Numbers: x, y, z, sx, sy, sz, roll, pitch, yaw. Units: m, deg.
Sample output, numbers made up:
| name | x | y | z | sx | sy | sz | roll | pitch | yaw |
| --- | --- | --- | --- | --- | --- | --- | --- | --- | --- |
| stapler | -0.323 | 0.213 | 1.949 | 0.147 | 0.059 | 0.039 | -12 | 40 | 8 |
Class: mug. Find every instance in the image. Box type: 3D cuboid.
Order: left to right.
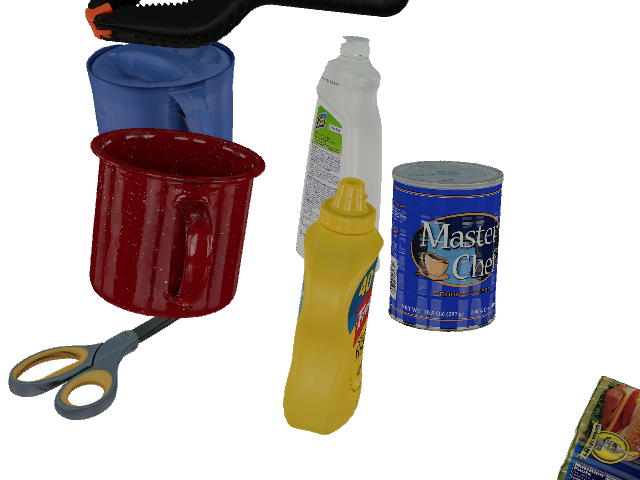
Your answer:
| name | x | y | z | sx | sy | sz | roll | pitch | yaw |
| --- | --- | --- | --- | --- | --- | --- | --- | --- | --- |
| mug | -0.077 | -0.005 | 0.569 | 0.093 | 0.081 | 0.117 | 1 | 21 | -23 |

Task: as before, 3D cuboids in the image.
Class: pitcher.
| name | x | y | z | sx | sy | sz | roll | pitch | yaw |
| --- | --- | --- | --- | --- | --- | --- | --- | --- | --- |
| pitcher | -0.139 | -0.060 | 1.010 | 0.145 | 0.243 | 0.149 | 9 | 31 | 15 |

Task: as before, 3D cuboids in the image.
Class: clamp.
| name | x | y | z | sx | sy | sz | roll | pitch | yaw |
| --- | --- | --- | --- | --- | --- | --- | --- | --- | --- |
| clamp | -0.055 | -0.181 | 0.724 | 0.210 | 0.165 | 0.036 | -31 | -18 | -7 |

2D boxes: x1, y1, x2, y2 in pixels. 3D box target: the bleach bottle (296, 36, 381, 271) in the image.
| name | x | y | z | sx | sy | sz | roll | pitch | yaw |
| --- | --- | --- | --- | --- | --- | --- | --- | --- | --- |
| bleach bottle | 0.030 | -0.093 | 1.160 | 0.067 | 0.251 | 0.103 | -9 | 24 | -37 |

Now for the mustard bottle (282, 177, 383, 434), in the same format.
| name | x | y | z | sx | sy | sz | roll | pitch | yaw |
| --- | --- | --- | --- | --- | --- | --- | --- | --- | --- |
| mustard bottle | 0.012 | 0.043 | 0.803 | 0.058 | 0.192 | 0.096 | 13 | 26 | 11 |

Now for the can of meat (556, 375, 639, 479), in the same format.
| name | x | y | z | sx | sy | sz | roll | pitch | yaw |
| --- | --- | --- | --- | --- | --- | --- | --- | --- | --- |
| can of meat | 0.232 | 0.155 | 0.788 | 0.084 | 0.057 | 0.102 | 21 | 41 | 21 |

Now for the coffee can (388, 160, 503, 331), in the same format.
| name | x | y | z | sx | sy | sz | roll | pitch | yaw |
| --- | --- | --- | --- | --- | --- | --- | --- | --- | --- |
| coffee can | 0.117 | 0.003 | 1.004 | 0.103 | 0.140 | 0.103 | 1 | 15 | 0 |

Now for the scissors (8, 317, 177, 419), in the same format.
| name | x | y | z | sx | sy | sz | roll | pitch | yaw |
| --- | --- | --- | --- | --- | --- | --- | --- | --- | --- |
| scissors | -0.162 | 0.099 | 0.907 | 0.201 | 0.016 | 0.096 | -17 | 39 | -34 |
